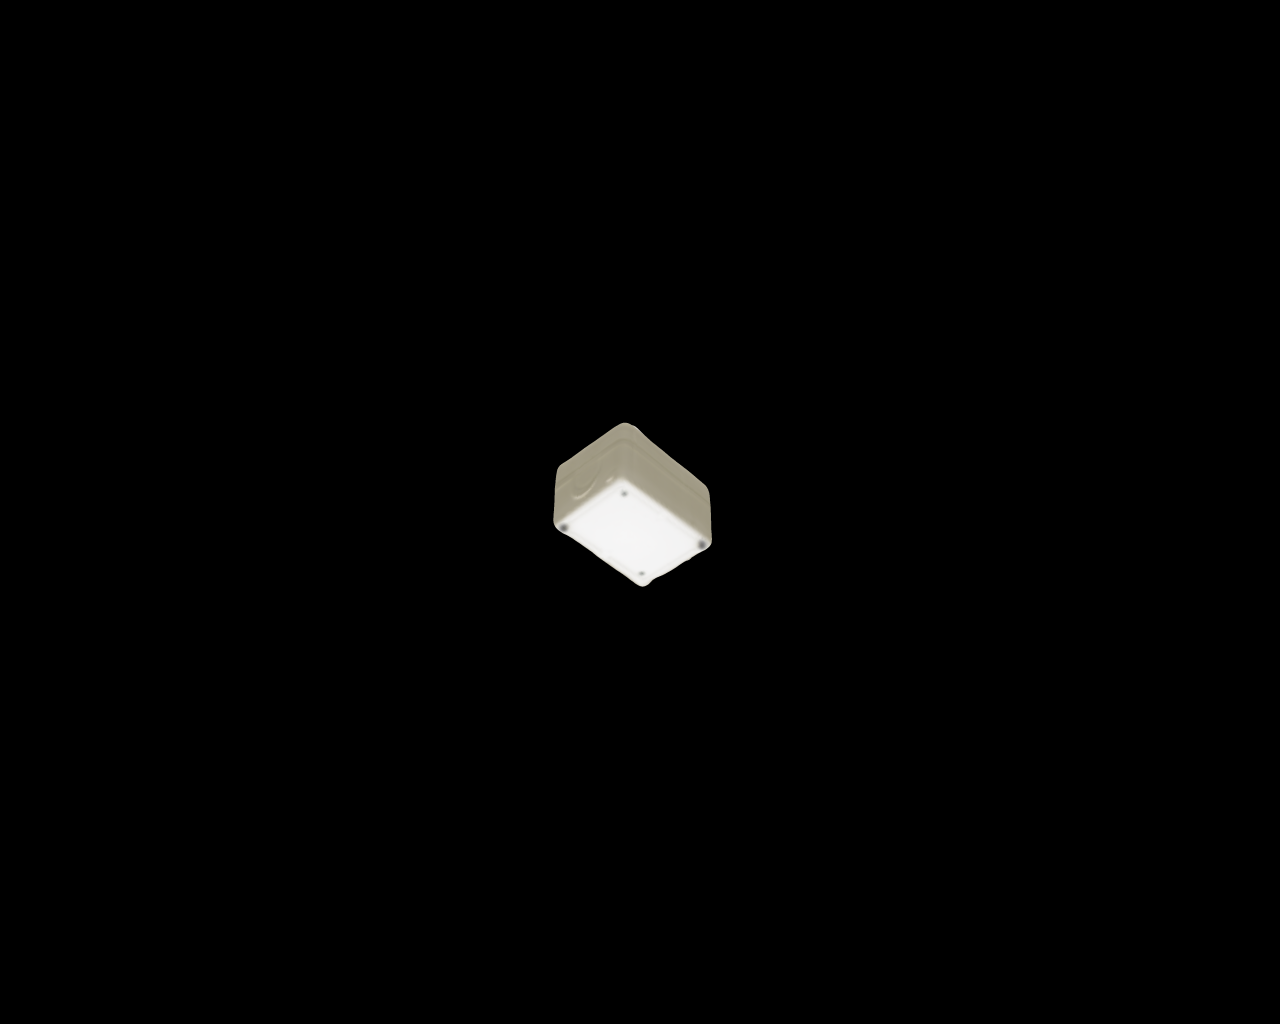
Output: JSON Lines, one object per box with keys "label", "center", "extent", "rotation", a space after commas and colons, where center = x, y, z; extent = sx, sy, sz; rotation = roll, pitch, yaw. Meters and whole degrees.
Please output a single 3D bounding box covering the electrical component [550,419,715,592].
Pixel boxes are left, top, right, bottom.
{"label": "electrical component", "center": [0.001, -0.003, 0.650], "extent": [0.061, 0.061, 0.096], "rotation": [-33, -54, 29]}
